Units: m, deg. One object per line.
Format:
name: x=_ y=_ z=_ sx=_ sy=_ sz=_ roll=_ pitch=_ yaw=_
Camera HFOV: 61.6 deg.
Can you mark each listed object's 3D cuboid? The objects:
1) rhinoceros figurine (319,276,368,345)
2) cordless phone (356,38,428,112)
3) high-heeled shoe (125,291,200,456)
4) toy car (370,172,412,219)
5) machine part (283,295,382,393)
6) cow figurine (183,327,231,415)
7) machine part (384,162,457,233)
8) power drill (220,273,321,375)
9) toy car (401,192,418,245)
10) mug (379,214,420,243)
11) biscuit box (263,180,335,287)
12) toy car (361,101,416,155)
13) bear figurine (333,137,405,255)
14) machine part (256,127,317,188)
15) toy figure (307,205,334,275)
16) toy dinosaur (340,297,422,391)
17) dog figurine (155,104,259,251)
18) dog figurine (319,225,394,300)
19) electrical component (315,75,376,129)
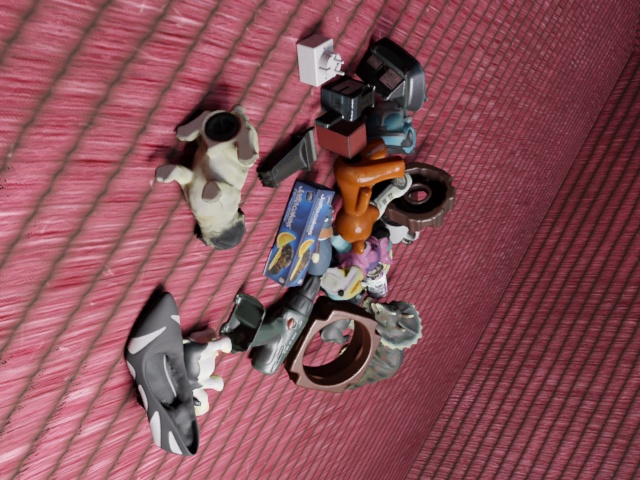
rhinoceros figurine: x=0.058 y=0.162 z=1.312 sx=0.112 sy=0.073 sz=0.190 roll=28 pitch=91 yaw=-49
cordless phone: x=0.171 y=-0.291 z=1.032 sx=0.184 sy=0.147 sz=0.088 roll=21 pitch=116 yaw=-48
high-heeled shoe: x=-0.226 y=0.214 z=0.832 sx=0.086 sy=0.145 sz=0.248 roll=-17 pitch=128 yaw=-53
toy car: x=0.128 y=-0.091 z=1.195 sx=0.202 sy=0.074 sz=0.056 roll=-44 pitch=114 yaw=-31
machine part: x=0.022 y=0.236 z=1.220 sx=0.201 sy=0.087 sz=0.201 roll=20 pitch=101 yaw=-30
cow figurine: x=-0.221 y=0.239 z=0.936 sx=0.098 sy=0.068 sz=0.167 roll=-4 pitch=113 yaw=-50
machine part: x=0.232 y=-0.102 z=1.271 sx=0.179 sy=0.180 sz=0.056 roll=-51 pitch=151 yaw=-20
power drill: x=-0.096 y=0.155 z=1.067 sx=0.232 sy=0.086 sz=0.207 roll=-64 pitch=157 yaw=1
toy car: x=0.233 y=-0.074 z=1.407 sx=0.089 sy=0.053 sz=0.201 roll=-59 pitch=150 yaw=-35
mug: x=0.197 y=-0.035 z=1.338 sx=0.081 sy=0.110 sz=0.107 roll=-57 pitch=163 yaw=-23
biscuit box: x=-0.040 y=-0.012 z=1.026 sx=0.063 sy=0.059 sz=0.202 roll=0 pitch=113 yaw=-57
toy car: x=0.150 y=-0.234 z=1.109 sx=0.161 sy=0.109 sz=0.102 roll=0 pitch=96 yaw=-67
bear figurine: x=0.089 y=-0.080 z=1.045 sx=0.132 sy=0.120 sz=0.195 roll=-20 pitch=128 yaw=-11
machine part: x=-0.051 y=-0.137 z=0.935 sx=0.139 sy=0.039 sz=0.084 roll=-42 pitch=149 yaw=-35
toy figure: x=-0.001 y=-0.003 z=1.097 sx=0.058 sy=0.064 sz=0.154 roll=-2 pitch=116 yaw=-14
toy dinosaur: x=0.165 y=0.298 z=1.457 sx=0.131 sy=0.192 sz=0.404 roll=-30 pitch=135 yaw=-41
dog figurine: x=-0.139 y=-0.086 z=0.800 sx=0.172 sy=0.121 sz=0.190 roll=-51 pitch=162 yaw=-14
dog figurine: x=0.093 y=0.050 z=1.238 sx=0.219 sy=0.109 sz=0.191 roll=15 pitch=98 yaw=-62
electrical component: x=0.037 y=-0.244 z=0.952 sx=0.119 sy=0.075 sz=0.047 roll=-35 pitch=141 yaw=-35
